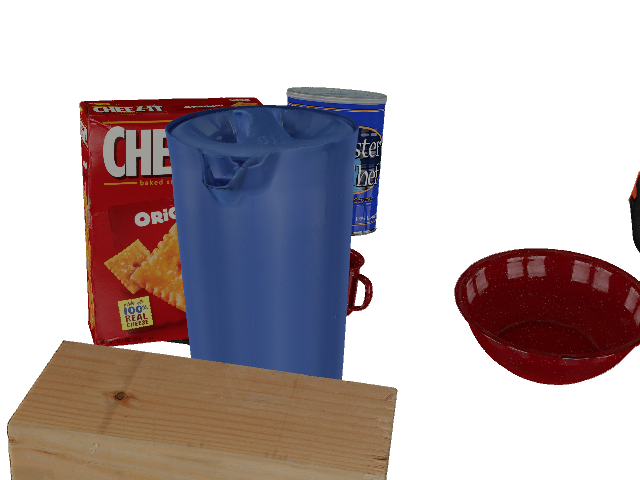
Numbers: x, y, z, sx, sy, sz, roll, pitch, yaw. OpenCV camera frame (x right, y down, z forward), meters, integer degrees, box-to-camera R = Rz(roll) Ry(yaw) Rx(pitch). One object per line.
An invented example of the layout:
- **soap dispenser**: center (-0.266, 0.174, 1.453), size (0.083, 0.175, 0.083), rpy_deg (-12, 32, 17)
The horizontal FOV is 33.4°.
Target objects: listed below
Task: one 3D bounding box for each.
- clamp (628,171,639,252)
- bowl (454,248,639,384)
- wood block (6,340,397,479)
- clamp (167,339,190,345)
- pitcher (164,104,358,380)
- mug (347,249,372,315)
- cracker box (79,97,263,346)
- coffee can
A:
- **clamp**: center (0.269, 0.015, 0.694), size (0.120, 0.039, 0.171), rpy_deg (-3, 46, -21)
- **bowl**: center (0.189, 0.069, 0.876), size (0.162, 0.055, 0.162), rpy_deg (0, 31, 0)
- **wood block**: center (-0.064, 0.130, 0.623), size (0.206, 0.090, 0.090), rpy_deg (8, 28, 6)
- **clamp**: center (-0.142, 0.105, 1.256), size (0.210, 0.036, 0.164), rpy_deg (13, 24, 23)
- **pitcher**: center (-0.036, 0.024, 0.783), size (0.149, 0.243, 0.145), rpy_deg (-11, 23, -26)
- **mug**: center (0.022, 0.063, 1.510), size (0.117, 0.081, 0.093), rpy_deg (18, 25, 26)
- **cracker box**: center (-0.130, -0.017, 0.967), size (0.164, 0.214, 0.072), rpy_deg (-4, 19, -17)
- **coffee can**: center (0.012, -0.084, 1.103), size (0.103, 0.140, 0.103), rpy_deg (4, 12, -1)
